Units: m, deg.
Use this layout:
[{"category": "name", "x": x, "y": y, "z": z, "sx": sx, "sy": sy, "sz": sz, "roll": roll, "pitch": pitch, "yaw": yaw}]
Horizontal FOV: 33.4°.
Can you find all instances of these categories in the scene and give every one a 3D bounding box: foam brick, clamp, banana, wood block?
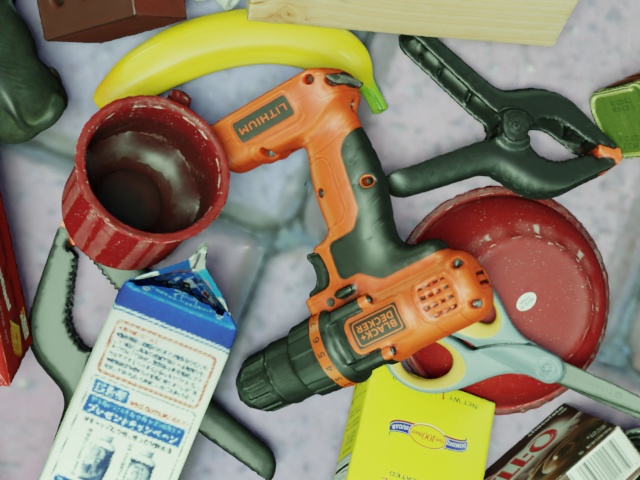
[{"category": "foam brick", "x": -0.130, "y": -0.155, "z": 0.664, "sx": 0.078, "sy": 0.051, "sz": 0.053, "roll": -8, "pitch": 92, "yaw": 32}, {"category": "clamp", "x": 0.122, "y": -0.081, "z": 0.728, "sx": 0.171, "sy": 0.039, "sz": 0.120, "roll": 4, "pitch": 80, "yaw": -17}, {"category": "clamp", "x": -0.140, "y": 0.091, "z": 0.691, "sx": 0.164, "sy": 0.036, "sz": 0.210, "roll": -23, "pitch": 92, "yaw": -8}, {"category": "banana", "x": -0.049, "y": -0.119, "z": 0.703, "sx": 0.197, "sy": 0.037, "sz": 0.069, "roll": -1, "pitch": 91, "yaw": -9}, {"category": "wood block", "x": 0.060, "y": -0.192, "z": 0.679, "sx": 0.206, "sy": 0.091, "sz": 0.090, "roll": 3, "pitch": 60, "yaw": -9}]

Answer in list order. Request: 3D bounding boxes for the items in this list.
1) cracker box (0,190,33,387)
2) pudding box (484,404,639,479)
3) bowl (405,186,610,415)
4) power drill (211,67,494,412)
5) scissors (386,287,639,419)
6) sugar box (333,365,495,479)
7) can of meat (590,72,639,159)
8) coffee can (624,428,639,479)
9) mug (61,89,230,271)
[{"category": "cracker box", "x": -0.292, "y": 0.014, "z": 0.613, "sx": 0.213, "sy": 0.072, "sz": 0.164, "roll": -6, "pitch": 111, "yaw": -1}, {"category": "pudding box", "x": 0.148, "y": 0.163, "z": 0.711, "sx": 0.113, "sy": 0.090, "sz": 0.039, "roll": -37, "pitch": 97, "yaw": -7}, {"category": "bowl", "x": 0.131, "y": 0.043, "z": 0.724, "sx": 0.162, "sy": 0.055, "sz": 0.162, "roll": 0, "pitch": 90, "yaw": -9}, {"category": "power drill", "x": -0.004, "y": 0.001, "z": 0.676, "sx": 0.185, "sy": 0.057, "sz": 0.188, "roll": -28, "pitch": 83, "yaw": 23}, {"category": "scissors", "x": 0.126, "y": 0.091, "z": 0.677, "sx": 0.202, "sy": 0.016, "sz": 0.096, "roll": 39, "pitch": 102, "yaw": 7}, {"category": "sugar box", "x": 0.052, "y": 0.176, "z": 0.682, "sx": 0.093, "sy": 0.048, "sz": 0.176, "roll": 19, "pitch": 58, "yaw": -9}, {"category": "can of meat", "x": 0.241, "y": -0.095, "z": 0.717, "sx": 0.084, "sy": 0.102, "sz": 0.057, "roll": -25, "pitch": 95, "yaw": -6}, {"category": "coffee can", "x": 0.243, "y": 0.209, "z": 0.719, "sx": 0.140, "sy": 0.103, "sz": 0.103, "roll": 39, "pitch": 85, "yaw": -7}, {"category": "mug", "x": -0.109, "y": -0.040, "z": 0.660, "sx": 0.093, "sy": 0.082, "sz": 0.117, "roll": 23, "pitch": 64, "yaw": -16}]
